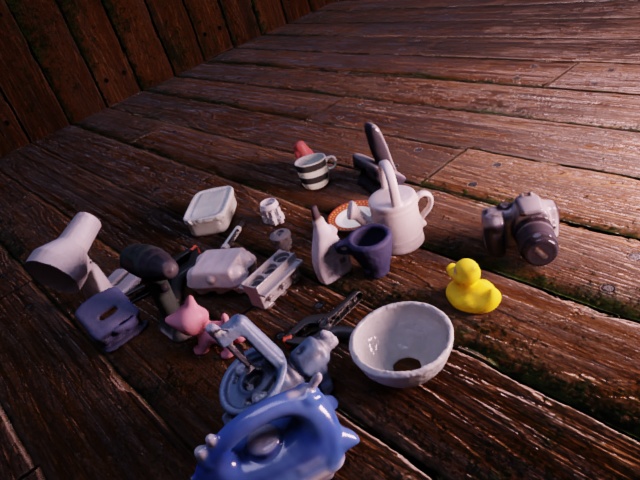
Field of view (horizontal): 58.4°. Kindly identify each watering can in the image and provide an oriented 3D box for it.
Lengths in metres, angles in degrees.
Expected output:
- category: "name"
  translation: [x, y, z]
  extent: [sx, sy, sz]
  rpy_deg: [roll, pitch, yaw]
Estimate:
- category: "watering can"
  translation: [0.143, -0.070, 1.179]
  extent: [0.173, 0.194, 0.100]
  rpy_deg: [-28, 33, -16]

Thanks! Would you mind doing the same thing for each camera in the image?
- category: "camera"
  translation: [0.382, -0.019, 1.074]
  extent: [0.143, 0.101, 0.137]
  rpy_deg: [-10, 33, 12]

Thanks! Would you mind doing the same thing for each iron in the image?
- category: "iron"
  translation: [-0.084, 0.283, 0.794]
  extent: [0.258, 0.142, 0.118]
  rpy_deg: [-25, 33, -12]

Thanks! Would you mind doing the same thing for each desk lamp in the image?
- category: "desk lamp"
  translation: [-0.522, 0.059, 1.281]
  extent: [0.117, 0.214, 0.203]
  rpy_deg: [0, 36, 25]

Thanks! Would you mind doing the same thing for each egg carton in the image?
- category: "egg carton"
  translation: [-0.215, 0.070, 1.253]
  extent: [0.150, 0.069, 0.107]
  rpy_deg: [-4, 34, 20]

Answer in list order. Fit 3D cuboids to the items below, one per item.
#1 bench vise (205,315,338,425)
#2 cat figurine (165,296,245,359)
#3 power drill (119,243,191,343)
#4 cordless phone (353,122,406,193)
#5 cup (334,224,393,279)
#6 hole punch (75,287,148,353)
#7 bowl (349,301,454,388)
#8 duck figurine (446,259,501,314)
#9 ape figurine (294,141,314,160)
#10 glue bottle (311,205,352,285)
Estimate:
- category: "bench vise"
  translation: [-0.082, 0.178, 0.880]
  extent: [0.121, 0.220, 0.208]
  rpy_deg: [19, 47, 44]
- category: "cat figurine"
  translation: [-0.219, 0.158, 1.075]
  extent: [0.127, 0.118, 0.067]
  rpy_deg: [-1, 35, 24]
- category: "power drill"
  translation: [-0.308, 0.096, 1.126]
  extent: [0.076, 0.209, 0.228]
  rpy_deg: [-37, 37, -29]
- category: "cordless phone"
  translation: [0.133, -0.217, 1.419]
  extent: [0.094, 0.185, 0.147]
  rpy_deg: [-28, 33, -17]
- category: "cup"
  translation: [0.093, 0.031, 1.141]
  extent: [0.117, 0.095, 0.091]
  rpy_deg: [-11, 32, 10]
- category: "hole punch"
  translation: [-0.434, 0.163, 1.195]
  extent: [0.109, 0.091, 0.100]
  rpy_deg: [-38, 37, -29]
- category: "bowl"
  translation: [0.134, 0.179, 0.914]
  extent: [0.167, 0.075, 0.167]
  rpy_deg: [-12, 32, 8]
- category: "duck figurine"
  translation: [0.264, 0.074, 1.002]
  extent: [0.078, 0.086, 0.104]
  rpy_deg: [-36, 36, -27]
- category: "ape figurine"
  translation: [-0.048, -0.241, 1.630]
  extent: [0.076, 0.092, 0.078]
  rpy_deg: [3, 37, 29]
- category: "glue bottle"
  translation: [0.011, 0.004, 1.148]
  extent: [0.078, 0.173, 0.037]
  rpy_deg: [-30, 34, -19]
